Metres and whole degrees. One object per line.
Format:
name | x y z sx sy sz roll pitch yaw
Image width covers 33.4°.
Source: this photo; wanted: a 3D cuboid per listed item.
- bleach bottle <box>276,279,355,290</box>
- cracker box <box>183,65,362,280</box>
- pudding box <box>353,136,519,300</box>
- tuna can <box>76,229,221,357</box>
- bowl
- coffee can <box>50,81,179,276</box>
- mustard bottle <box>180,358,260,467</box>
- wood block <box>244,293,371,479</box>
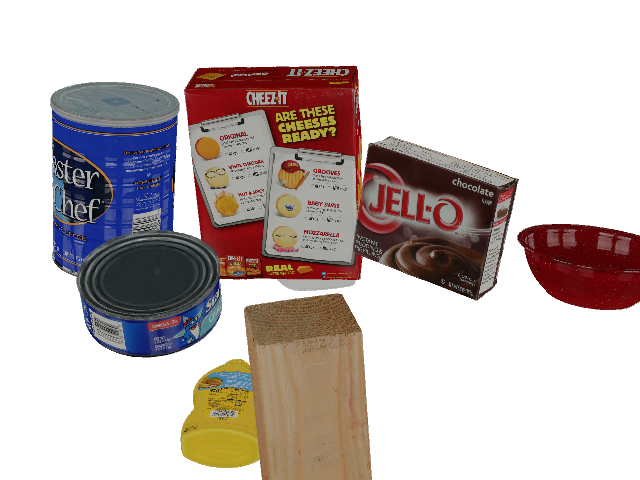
bleach bottle | 0.005 -0.068 1.267 0.102 0.251 0.068 -4 22 -29
cracker box | -0.041 -0.066 1.073 0.164 0.214 0.072 0 30 5
pudding box | 0.083 -0.018 0.793 0.114 0.090 0.039 20 28 27
tuna can | -0.103 0.032 0.649 0.086 0.034 0.086 -1 36 0
bowl | 0.280 0.030 1.095 0.162 0.055 0.162 4 17 -1
coffee can | -0.171 -0.050 0.887 0.103 0.140 0.103 5 24 -2
mustard bottle | -0.111 0.202 1.316 0.096 0.058 0.191 1 25 2
wood block | -0.009 0.162 0.933 0.090 0.206 0.091 -7 20 -9
